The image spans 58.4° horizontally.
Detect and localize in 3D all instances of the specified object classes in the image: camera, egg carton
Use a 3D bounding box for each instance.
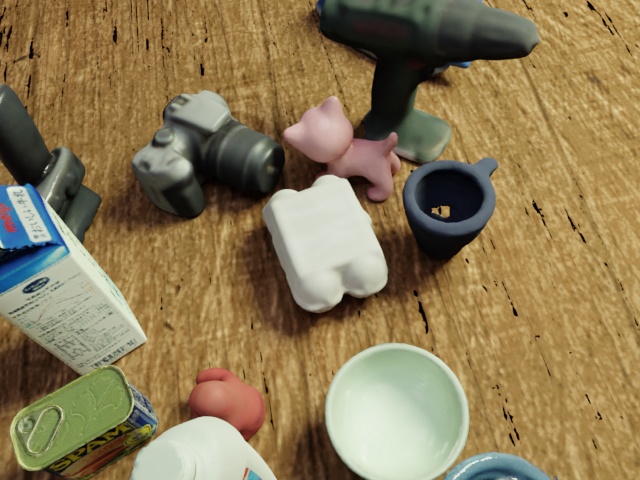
[{"bbox_3d":[-0.121,-0.099,0.659,0.136,0.101,0.143,24,64,17],"label":"camera"},{"bbox_3d":[0.006,0.002,0.609,0.107,0.069,0.150,-20,60,-8],"label":"egg carton"}]

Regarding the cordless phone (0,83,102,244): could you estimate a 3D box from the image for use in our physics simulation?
[{"bbox_3d":[-0.318,-0.057,0.598,0.094,0.185,0.147,2,59,5],"label":"cordless phone"}]

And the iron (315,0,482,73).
[{"bbox_3d":[0.100,-0.326,0.758,0.257,0.141,0.119,25,64,17],"label":"iron"}]

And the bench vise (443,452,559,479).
[{"bbox_3d":[0.097,0.215,0.389,0.207,0.220,0.121,-13,59,-4],"label":"bench vise"}]

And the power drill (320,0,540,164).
[{"bbox_3d":[0.109,-0.184,0.633,0.229,0.208,0.076,25,64,18],"label":"power drill"}]

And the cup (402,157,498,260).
[{"bbox_3d":[0.139,-0.031,0.606,0.118,0.095,0.091,-40,64,-18],"label":"cup"}]

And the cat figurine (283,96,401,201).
[{"bbox_3d":[0.028,-0.109,0.646,0.127,0.118,0.067,10,60,9],"label":"cat figurine"}]

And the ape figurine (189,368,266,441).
[{"bbox_3d":[-0.091,0.149,0.514,0.076,0.092,0.078,5,60,7],"label":"ape figurine"}]
